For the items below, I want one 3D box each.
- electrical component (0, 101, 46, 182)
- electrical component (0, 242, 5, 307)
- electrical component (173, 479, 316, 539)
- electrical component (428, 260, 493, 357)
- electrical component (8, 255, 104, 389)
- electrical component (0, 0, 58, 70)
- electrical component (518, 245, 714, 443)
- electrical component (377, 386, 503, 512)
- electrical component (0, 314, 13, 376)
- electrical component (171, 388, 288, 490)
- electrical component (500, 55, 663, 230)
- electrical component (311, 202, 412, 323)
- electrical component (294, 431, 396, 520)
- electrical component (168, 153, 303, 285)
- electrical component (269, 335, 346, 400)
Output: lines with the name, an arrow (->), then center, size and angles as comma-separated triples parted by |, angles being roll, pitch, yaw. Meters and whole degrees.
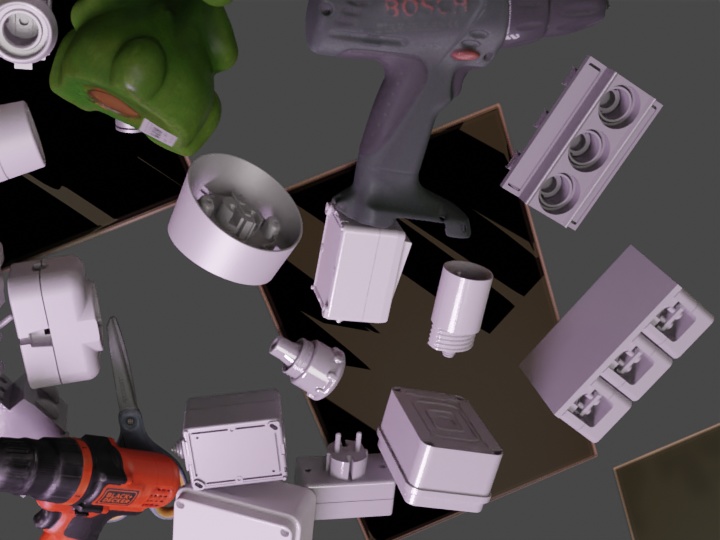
electrical component -> -0.258, -0.092, 0.777 | 0.047, 0.055, 0.055 | -17, 116, -10
electrical component -> -0.304, 0.006, 0.795 | 0.080, 0.080, 0.051 | -4, 119, -12
electrical component -> -0.101, 0.223, 0.926 | 0.113, 0.057, 0.078 | 12, 113, 13
electrical component -> 0.084, 0.037, 0.923 | 0.043, 0.043, 0.081 | 5, 112, -16
electrical component -> -0.234, 0.039, 0.840 | 0.059, 0.053, 0.095 | -9, 115, -10
electrical component -> -0.234, -0.170, 0.746 | 0.048, 0.055, 0.066 | 2, 113, -14
electrical component -> 0.225, 0.066, 0.944 | 0.062, 0.089, 0.150 | 37, 101, -25
electrical component -> 0.066, 0.154, 0.932 | 0.078, 0.113, 0.057 | 10, 108, -18
electrical component -> -0.306, 0.053, 0.834 | 0.079, 0.043, 0.077 | -38, 117, 5
electrical component -> -0.112, 0.142, 0.916 | 0.096, 0.061, 0.061 | -6, 115, -3
electrical component -> 0.174, -0.105, 0.870 | 0.079, 0.063, 0.121 | 27, 105, -23
electrical component -> 0.000, 0.000, 0.875 | 0.061, 0.061, 0.096 | 5, 112, -16
electrical component -> -0.013, 0.177, 0.959 | 0.083, 0.047, 0.075 | 0, 114, -14
electrical component -> -0.095, -0.037, 0.819 | 0.099, 0.099, 0.064 | 22, 113, -21
electrical component -> -0.047, 0.077, 0.909 | 0.062, 0.048, 0.048 | 32, 103, -17
